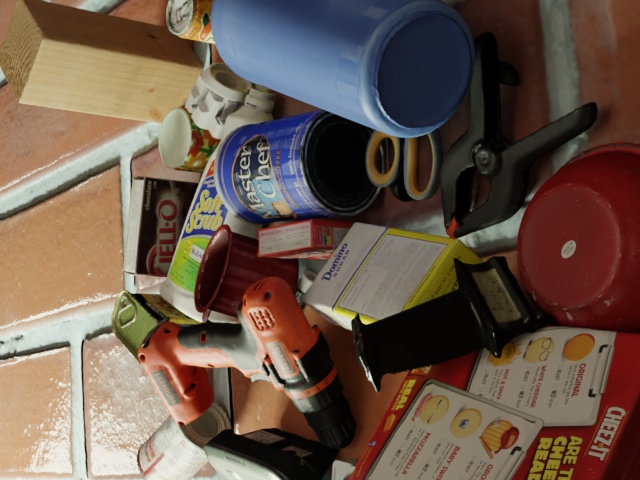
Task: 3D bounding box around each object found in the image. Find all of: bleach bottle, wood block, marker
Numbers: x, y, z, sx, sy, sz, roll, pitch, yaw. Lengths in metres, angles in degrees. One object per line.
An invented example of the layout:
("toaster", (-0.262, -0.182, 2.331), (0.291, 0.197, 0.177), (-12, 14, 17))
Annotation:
("bleach bottle", (-0.100, -0.041, 1.155), (0.103, 0.067, 0.251), (28, 106, 48))
("wood block", (-0.254, -0.206, 1.243), (0.091, 0.205, 0.090), (55, 127, 38))
("marker", (-0.034, 0.083, 1.096), (0.020, 0.020, 0.121), (54, 126, 38))

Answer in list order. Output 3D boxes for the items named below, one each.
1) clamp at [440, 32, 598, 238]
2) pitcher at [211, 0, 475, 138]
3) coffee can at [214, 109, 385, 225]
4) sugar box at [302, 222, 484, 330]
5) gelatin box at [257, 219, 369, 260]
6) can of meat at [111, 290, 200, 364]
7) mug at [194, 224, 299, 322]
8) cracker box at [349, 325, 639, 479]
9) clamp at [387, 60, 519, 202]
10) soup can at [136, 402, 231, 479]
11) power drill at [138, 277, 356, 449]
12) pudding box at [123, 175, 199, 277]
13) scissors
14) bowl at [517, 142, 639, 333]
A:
("clamp", (0.138, -0.080, 0.869), (0.120, 0.039, 0.172), (53, 130, 27))
("pitcher", (0.012, -0.176, 0.889), (0.243, 0.149, 0.145), (34, 112, 52))
("coffee can", (-0.021, -0.069, 1.028), (0.141, 0.102, 0.103), (-4, 84, 51))
("sugar box", (0.059, 0.038, 0.912), (0.093, 0.048, 0.176), (-55, 22, -10))
("gelatin box", (-0.007, 0.001, 1.027), (0.089, 0.073, 0.030), (-11, 78, 50))
("can of meat", (-0.177, 0.099, 1.217), (0.102, 0.083, 0.057), (36, 114, 46))
("mug", (-0.078, 0.050, 1.085), (0.117, 0.081, 0.093), (-64, 22, 20))
("cracker box", (0.142, 0.145, 0.780), (0.214, 0.072, 0.164), (2, 53, 51))
("clamp", (0.086, -0.162, 0.956), (0.165, 0.036, 0.210), (-41, 61, 39))
("soup can", (-0.152, 0.228, 1.188), (0.102, 0.068, 0.068), (-48, 52, 37))
("power drill", (-0.070, 0.130, 1.026), (0.188, 0.057, 0.184), (-14, 111, 32))
("pudding box", (-0.174, -0.013, 1.219), (0.039, 0.089, 0.113), (3, 88, 52))
("scissors", (0.070, -0.132, 0.935), (0.096, 0.016, 0.202), (-13, 80, 49))
("bowl", (0.199, 0.006, 0.789), (0.162, 0.055, 0.162), (-5, 83, 51))
